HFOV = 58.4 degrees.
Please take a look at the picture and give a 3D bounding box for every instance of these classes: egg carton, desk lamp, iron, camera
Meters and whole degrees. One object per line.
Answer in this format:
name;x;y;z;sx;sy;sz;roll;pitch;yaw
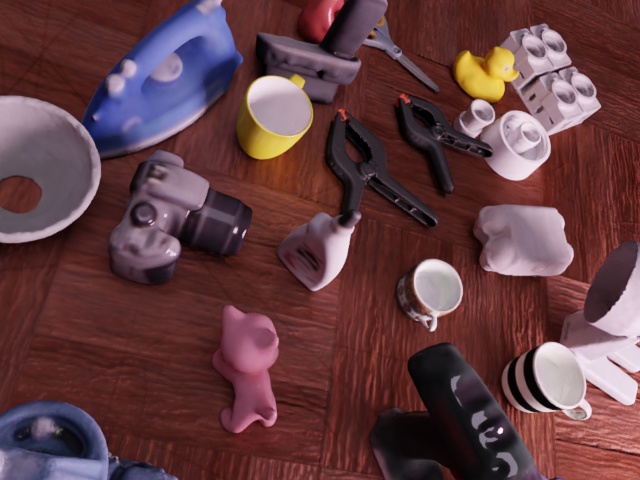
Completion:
egg carton;0.301;0.002;0.848;0.151;0.069;0.107;1;68;-23
desk lamp;0.425;0.113;0.770;0.203;0.213;0.118;34;60;-6
iron;-0.195;-0.205;0.686;0.119;0.141;0.259;39;59;-3
camera;-0.151;-0.021;0.649;0.137;0.100;0.143;20;62;-14

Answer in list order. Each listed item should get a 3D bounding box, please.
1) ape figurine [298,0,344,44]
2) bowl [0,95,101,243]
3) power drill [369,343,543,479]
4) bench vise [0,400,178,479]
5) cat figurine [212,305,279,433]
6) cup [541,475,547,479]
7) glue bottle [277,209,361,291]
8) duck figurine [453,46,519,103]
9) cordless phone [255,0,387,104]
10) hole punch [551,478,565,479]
ape figurine;0.010;-0.347;0.862;0.076;0.092;0.078;-13;74;-27
bowl;-0.323;-0.065;0.611;0.168;0.074;0.167;9;65;-19
power drill;0.141;0.229;0.602;0.076;0.208;0.229;-17;76;-28
bench vise;-0.196;0.190;0.471;0.208;0.219;0.121;3;67;-21
cat figurine;-0.071;0.133;0.607;0.067;0.117;0.128;-8;72;-25
cup;0.206;0.315;0.659;0.118;0.094;0.091;11;64;-18
glue bottle;0.006;0.002;0.664;0.078;0.173;0.037;43;59;0
duck figurine;0.281;-0.288;0.955;0.104;0.086;0.077;34;60;-6
cordless phone;-0.001;-0.280;0.775;0.148;0.184;0.094;4;67;-21
hole punch;0.309;0.346;0.692;0.109;0.091;0.101;24;61;-12
